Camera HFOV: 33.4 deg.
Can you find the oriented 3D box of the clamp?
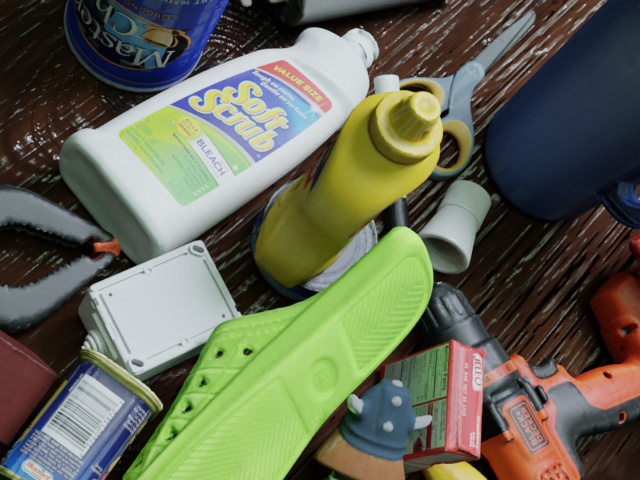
[{"bbox_3d":[-0.228,0.024,0.655,0.209,0.036,0.164,2,80,-24],"label":"clamp"}]

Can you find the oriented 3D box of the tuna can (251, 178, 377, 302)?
[{"bbox_3d":[-0.005,0.001,0.754,0.086,0.034,0.086,7,68,-19],"label":"tuna can"}]

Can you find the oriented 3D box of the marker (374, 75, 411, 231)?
[{"bbox_3d":[0.054,-0.062,0.796,0.020,0.020,0.121,-2,84,-22],"label":"marker"}]

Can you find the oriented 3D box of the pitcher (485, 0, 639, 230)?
[{"bbox_3d":[0.221,-0.091,0.758,0.145,0.243,0.149,42,62,-3],"label":"pitcher"}]

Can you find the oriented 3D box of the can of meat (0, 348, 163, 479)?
[{"bbox_3d":[-0.143,0.119,0.617,0.057,0.102,0.083,37,64,-3],"label":"can of meat"}]

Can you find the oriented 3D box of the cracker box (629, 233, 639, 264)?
[{"bbox_3d":[0.350,0.047,0.764,0.164,0.072,0.214,-34,76,11],"label":"cracker box"}]

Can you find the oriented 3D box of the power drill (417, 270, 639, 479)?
[{"bbox_3d":[0.173,0.089,0.777,0.187,0.057,0.184,-23,80,-27],"label":"power drill"}]

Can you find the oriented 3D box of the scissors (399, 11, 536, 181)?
[{"bbox_3d":[0.127,-0.114,0.860,0.201,0.016,0.096,-27,84,-27],"label":"scissors"}]

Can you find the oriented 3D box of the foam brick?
[{"bbox_3d":[-0.202,0.073,0.616,0.078,0.053,0.051,43,78,-31],"label":"foam brick"}]

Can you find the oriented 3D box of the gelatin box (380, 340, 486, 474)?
[{"bbox_3d":[0.072,0.113,0.709,0.030,0.089,0.073,18,64,-26],"label":"gelatin box"}]

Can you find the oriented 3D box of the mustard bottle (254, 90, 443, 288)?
[{"bbox_3d":[0.023,-0.039,0.649,0.058,0.192,0.096,42,61,-2],"label":"mustard bottle"}]

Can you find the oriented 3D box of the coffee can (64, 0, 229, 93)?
[{"bbox_3d":[-0.111,-0.176,0.718,0.102,0.140,0.103,8,68,-19],"label":"coffee can"}]

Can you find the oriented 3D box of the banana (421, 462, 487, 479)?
[{"bbox_3d":[0.120,0.231,0.714,0.069,0.037,0.198,-5,73,-24],"label":"banana"}]

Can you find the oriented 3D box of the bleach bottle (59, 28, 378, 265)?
[{"bbox_3d":[-0.054,-0.088,0.753,0.250,0.068,0.102,-39,89,-31],"label":"bleach bottle"}]
